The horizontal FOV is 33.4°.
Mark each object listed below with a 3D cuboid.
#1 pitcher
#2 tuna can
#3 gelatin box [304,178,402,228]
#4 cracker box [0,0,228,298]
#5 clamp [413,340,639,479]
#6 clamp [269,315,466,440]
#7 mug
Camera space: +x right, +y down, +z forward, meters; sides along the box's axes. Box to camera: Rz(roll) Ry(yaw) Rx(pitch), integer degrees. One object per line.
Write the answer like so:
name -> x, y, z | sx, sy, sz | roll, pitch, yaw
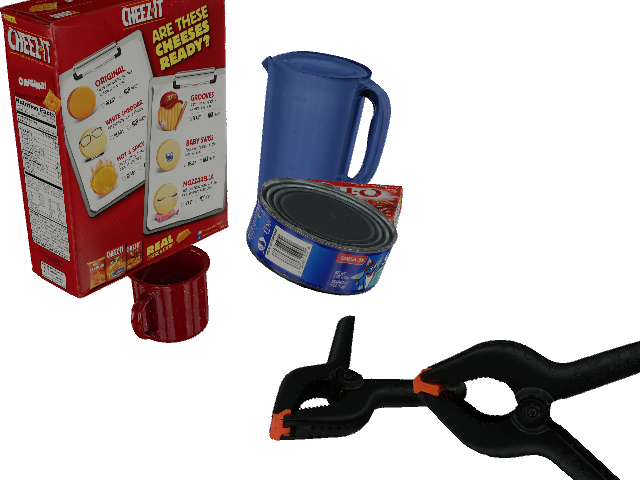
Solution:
pitcher -> -0.008, -0.115, 1.380 | 0.144, 0.243, 0.149 | 2, 23, -17
tuna can -> 0.000, -0.003, 0.633 | 0.086, 0.034, 0.086 | 17, 23, -8
gelatin box -> 0.021, -0.025, 0.899 | 0.089, 0.030, 0.073 | 5, 24, 9
cracker box -> -0.151, -0.086, 0.819 | 0.072, 0.214, 0.163 | 22, 34, 34
clamp -> 0.147, 0.121, 0.708 | 0.172, 0.120, 0.039 | 2, -2, 19
clamp -> 0.035, 0.149, 1.049 | 0.165, 0.036, 0.209 | 24, 31, 28
mug -> -0.172, 0.066, 1.181 | 0.093, 0.081, 0.117 | 11, 33, 19
